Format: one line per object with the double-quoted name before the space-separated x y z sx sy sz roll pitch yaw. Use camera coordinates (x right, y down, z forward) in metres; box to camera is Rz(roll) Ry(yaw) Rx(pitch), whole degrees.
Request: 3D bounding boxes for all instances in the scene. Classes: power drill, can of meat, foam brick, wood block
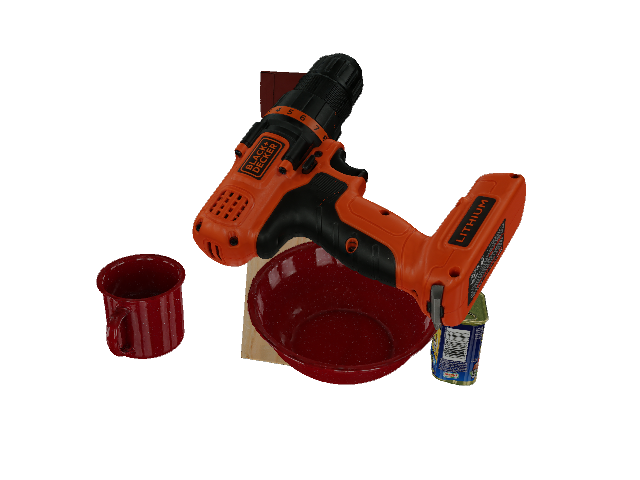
"power drill" 0.034 -0.036 0.701 0.188 0.184 0.057 22 -28 22
"can of meat" 0.161 0.111 1.253 0.057 0.084 0.102 7 19 2
"foam brick" -0.022 -0.156 1.160 0.078 0.051 0.053 0 11 -18
"wood block" -0.053 0.059 1.486 0.090 0.206 0.090 8 22 6

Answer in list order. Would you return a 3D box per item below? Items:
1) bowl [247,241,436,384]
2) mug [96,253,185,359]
"bowl" 0.020 0.069 0.896 0.162 0.055 0.162 1 40 -1
"mug" -0.192 0.078 1.131 0.093 0.081 0.117 9 32 15
